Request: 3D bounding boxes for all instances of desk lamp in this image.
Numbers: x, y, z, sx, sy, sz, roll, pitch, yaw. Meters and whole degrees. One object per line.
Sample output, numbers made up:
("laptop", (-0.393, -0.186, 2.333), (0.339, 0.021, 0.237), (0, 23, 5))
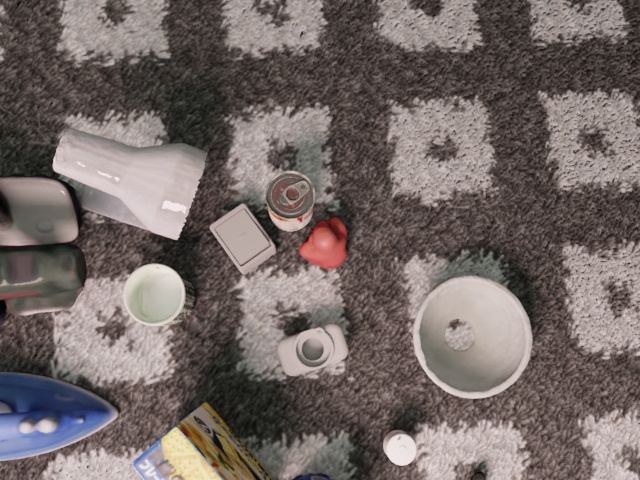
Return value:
("desk lamp", (-0.242, -0.073, 0.754), (0.203, 0.213, 0.118), (17, 80, 0))

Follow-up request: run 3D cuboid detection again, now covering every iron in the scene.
("iron", (-0.408, 0.232, 0.733), (0.258, 0.141, 0.119), (-1, 81, -3))

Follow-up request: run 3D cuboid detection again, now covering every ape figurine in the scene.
("ape figurine", (0.007, 0.003, 0.817), (0.078, 0.092, 0.076), (-21, 83, -6))

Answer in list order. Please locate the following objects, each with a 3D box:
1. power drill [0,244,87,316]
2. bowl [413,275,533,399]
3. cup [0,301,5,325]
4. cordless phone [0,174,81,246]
("power drill", (-0.402, 0.053, 0.728), (0.229, 0.208, 0.075), (-8, 81, -4))
("bowl", (0.208, 0.137, 0.815), (0.167, 0.074, 0.167), (1, 81, -3))
("cup", (-0.468, 0.085, 0.777), (0.091, 0.095, 0.118), (23, 81, 1))
("cordless phone", (-0.413, -0.051, 0.756), (0.147, 0.185, 0.094), (-5, 81, -3))
